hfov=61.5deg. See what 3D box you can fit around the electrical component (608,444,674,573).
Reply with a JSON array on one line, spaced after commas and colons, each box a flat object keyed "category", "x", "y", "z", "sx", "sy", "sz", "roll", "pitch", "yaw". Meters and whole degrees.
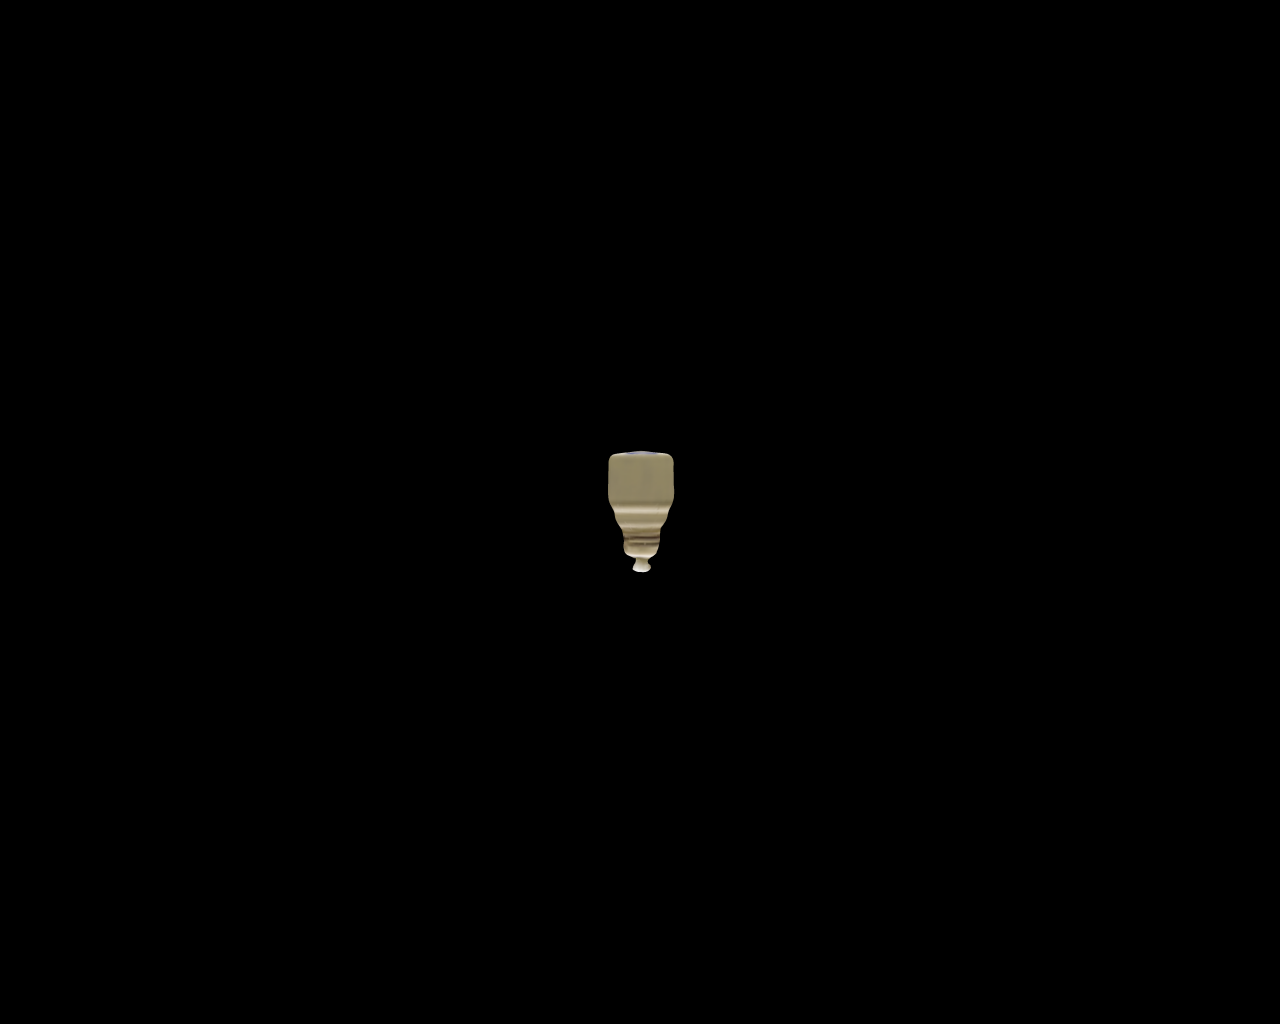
[{"category": "electrical component", "x": 0.001, "y": -0.003, "z": 0.650, "sx": 0.040, "sy": 0.078, "sz": 0.040, "roll": 0, "pitch": 0, "yaw": 0}]
